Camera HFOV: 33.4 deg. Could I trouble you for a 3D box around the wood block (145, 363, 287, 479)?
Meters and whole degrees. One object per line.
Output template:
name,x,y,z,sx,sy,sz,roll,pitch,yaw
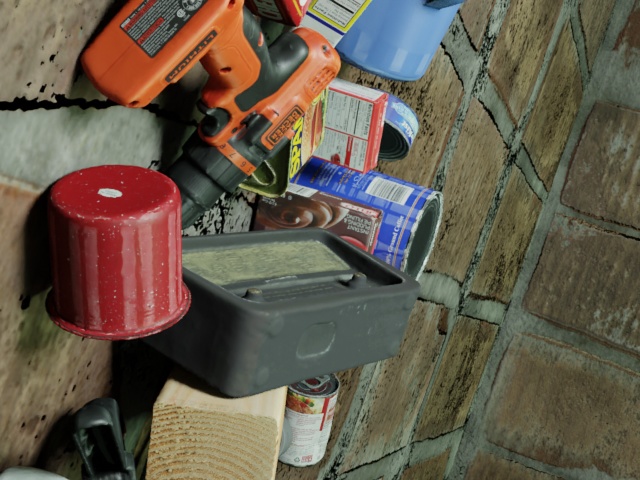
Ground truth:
wood block,-0.074,0.140,0.835,0.206,0.090,0.091,-82,179,-79

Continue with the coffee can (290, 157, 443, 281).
coffee can,0.037,-0.020,1.043,0.102,0.140,0.103,-56,157,-39

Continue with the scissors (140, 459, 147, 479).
scissors,-0.141,0.207,0.899,0.202,0.016,0.096,-69,-162,-3

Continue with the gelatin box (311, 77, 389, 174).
gelatin box,0.014,-0.108,0.967,0.030,0.089,0.073,-45,149,-52

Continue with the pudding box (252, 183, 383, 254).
pudding box,-0.006,0.001,0.984,0.039,0.113,0.090,-37,142,-66

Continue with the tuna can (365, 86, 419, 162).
tuna can,0.057,-0.119,1.091,0.086,0.086,0.033,74,37,-61

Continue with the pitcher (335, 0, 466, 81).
pitcher,0.091,-0.260,0.914,0.243,0.145,0.149,-66,175,23

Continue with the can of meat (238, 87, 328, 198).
can of meat,-0.033,-0.100,0.894,0.083,0.057,0.102,-54,157,-49

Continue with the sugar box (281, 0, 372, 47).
sugar box,0.034,-0.223,0.821,0.176,0.048,0.093,-48,-160,47

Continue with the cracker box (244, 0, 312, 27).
cracker box,-0.016,-0.279,0.729,0.213,0.072,0.164,-67,163,-10

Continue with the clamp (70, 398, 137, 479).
clamp,-0.143,0.155,0.719,0.210,0.036,0.164,-127,-150,-69

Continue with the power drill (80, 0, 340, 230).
power drill,-0.080,-0.095,0.715,0.184,0.057,0.187,-48,158,2

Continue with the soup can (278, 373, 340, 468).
soup can,-0.019,0.203,1.232,0.068,0.068,0.102,-38,144,-59

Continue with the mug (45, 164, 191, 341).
mug,-0.129,-0.001,0.682,0.117,0.093,0.081,-100,-168,-61

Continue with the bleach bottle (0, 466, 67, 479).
bleach bottle,-0.196,0.264,0.782,0.251,0.068,0.102,89,18,-52
